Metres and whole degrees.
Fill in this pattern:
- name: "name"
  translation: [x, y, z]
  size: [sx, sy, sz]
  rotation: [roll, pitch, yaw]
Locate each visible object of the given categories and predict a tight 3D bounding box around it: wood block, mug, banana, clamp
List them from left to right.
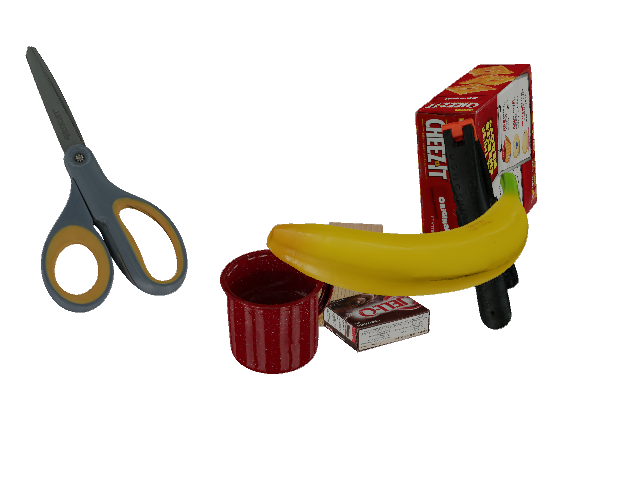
- name: "mug"
  translation: [-0.034, 0.062, 0.974]
  size: [0.117, 0.081, 0.093]
  rotation: [-28, 42, -36]
- name: "wood block"
  translation: [0.047, 0.051, 1.649]
  size: [0.091, 0.090, 0.206]
  rotation: [3, 22, 4]
- name: "banana"
  translation: [0.063, 0.004, 0.653]
  size: [0.197, 0.037, 0.070]
  rotation: [-12, 47, -34]
- name: "clamp"
  translation: [0.133, -0.012, 0.888]
  size: [0.039, 0.171, 0.120]
  rotation: [-17, 19, 12]

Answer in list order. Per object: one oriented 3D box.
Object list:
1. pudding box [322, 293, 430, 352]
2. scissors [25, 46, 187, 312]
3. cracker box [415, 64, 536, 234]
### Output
- name: "pudding box"
  translation: [0.072, 0.101, 1.386]
  size: [0.113, 0.039, 0.090]
  rotation: [-14, 24, -26]
- name: "scissors"
  translation: [-0.164, -0.034, 0.675]
  size: [0.096, 0.202, 0.016]
  rotation: [-36, -17, -23]
- name: "cracker box"
  translation: [0.168, -0.084, 1.125]
  size: [0.072, 0.164, 0.213]
  rotation: [4, 22, 26]
